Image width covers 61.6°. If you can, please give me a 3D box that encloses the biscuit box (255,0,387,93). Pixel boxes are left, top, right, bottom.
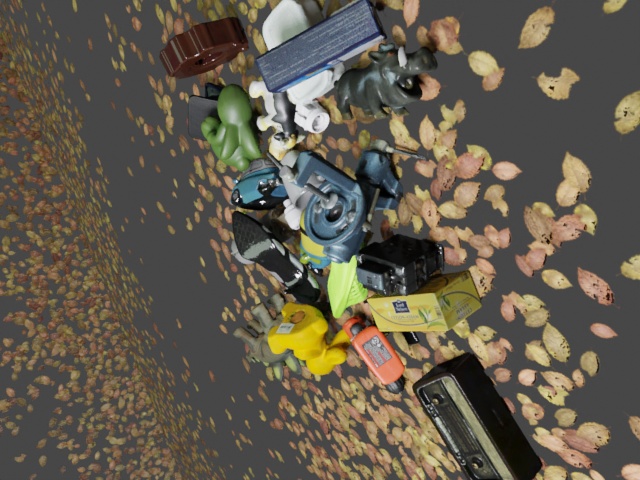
[{"bbox_3d":[-0.001,-0.298,0.839,0.203,0.059,0.062,-21,96,21],"label":"biscuit box"}]

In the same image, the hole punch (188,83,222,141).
[{"bbox_3d":[-0.230,-0.285,1.222,0.116,0.092,0.142,15,127,2],"label":"hole punch"}]

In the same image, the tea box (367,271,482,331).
[{"bbox_3d":[0.175,0.107,0.921,0.170,0.098,0.068,-13,100,56],"label":"tea box"}]

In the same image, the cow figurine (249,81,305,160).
[{"bbox_3d":[-0.072,-0.239,1.052,0.098,0.068,0.167,6,117,44],"label":"cow figurine"}]

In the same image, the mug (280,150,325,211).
[{"bbox_3d":[-0.031,-0.131,1.057,0.107,0.081,0.109,60,136,24],"label":"mug"}]

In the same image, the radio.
[{"bbox_3d":[0.272,0.326,0.955,0.229,0.073,0.131,60,145,7],"label":"radio"}]

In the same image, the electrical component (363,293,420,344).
[{"bbox_3d":[0.143,0.154,1.038,0.075,0.048,0.119,-23,91,56],"label":"electrical component"}]

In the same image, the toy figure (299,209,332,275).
[{"bbox_3d":[-0.004,0.000,1.082,0.180,0.089,0.082,106,170,-55],"label":"toy figure"}]

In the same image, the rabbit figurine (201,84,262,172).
[{"bbox_3d":[-0.178,-0.227,1.083,0.170,0.121,0.159,101,159,-60],"label":"rabbit figurine"}]

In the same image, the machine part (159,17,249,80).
[{"bbox_3d":[-0.232,-0.380,1.079,0.179,0.179,0.056,-11,105,54],"label":"machine part"}]

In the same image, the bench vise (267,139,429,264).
[{"bbox_3d":[0.034,-0.082,0.853,0.129,0.240,0.223,35,96,45],"label":"bench vise"}]

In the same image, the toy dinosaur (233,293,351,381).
[{"bbox_3d":[-0.084,0.233,1.342,0.198,0.105,0.471,49,139,7],"label":"toy dinosaur"}]

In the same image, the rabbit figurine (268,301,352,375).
[{"bbox_3d":[-0.006,0.224,1.176,0.162,0.122,0.173,-8,122,24],"label":"rabbit figurine"}]

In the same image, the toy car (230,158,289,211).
[{"bbox_3d":[-0.125,-0.126,1.163,0.162,0.109,0.103,-21,70,47],"label":"toy car"}]

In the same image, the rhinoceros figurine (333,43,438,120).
[{"bbox_3d":[0.100,-0.242,0.826,0.190,0.073,0.112,2,102,54],"label":"rhinoceros figurine"}]

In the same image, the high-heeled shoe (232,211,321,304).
[{"bbox_3d":[-0.088,0.033,1.165,0.086,0.145,0.249,-40,73,23],"label":"high-heeled shoe"}]

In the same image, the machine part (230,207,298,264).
[{"bbox_3d":[-0.129,-0.008,1.233,0.243,0.079,0.079,-34,83,42],"label":"machine part"}]

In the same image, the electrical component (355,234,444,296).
[{"bbox_3d":[0.127,0.042,0.909,0.115,0.134,0.058,13,121,46],"label":"electrical component"}]
